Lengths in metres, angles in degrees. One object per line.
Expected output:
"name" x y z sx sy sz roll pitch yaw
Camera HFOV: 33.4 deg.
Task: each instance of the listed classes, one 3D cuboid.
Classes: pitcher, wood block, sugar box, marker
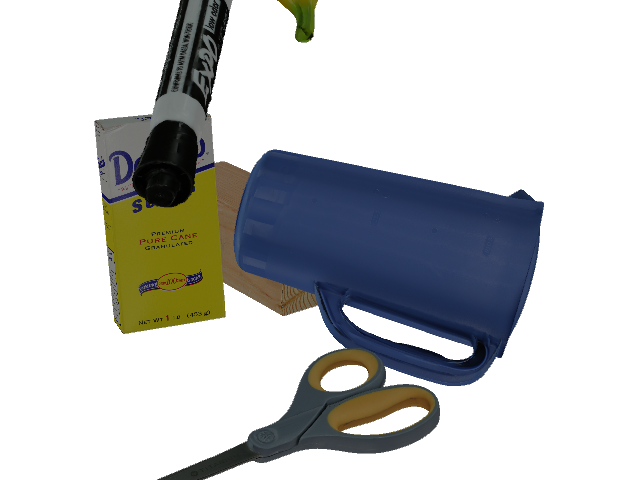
"pitcher" 0.053 0.012 0.884 0.243 0.145 0.149 15 17 9
"wood block" -0.073 -0.007 1.121 0.090 0.090 0.206 -14 29 -42
"sugar box" -0.133 -0.017 0.896 0.093 0.176 0.048 -9 18 -20
"marker" -0.045 -0.054 0.364 0.020 0.020 0.121 0 43 4

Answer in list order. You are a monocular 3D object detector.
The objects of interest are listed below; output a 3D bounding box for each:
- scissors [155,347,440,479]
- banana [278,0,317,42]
"scissors" -0.030 0.106 0.631 0.201 0.016 0.096 -8 32 -13
"banana" -0.071 -0.175 0.668 0.198 0.069 0.037 20 -34 31
